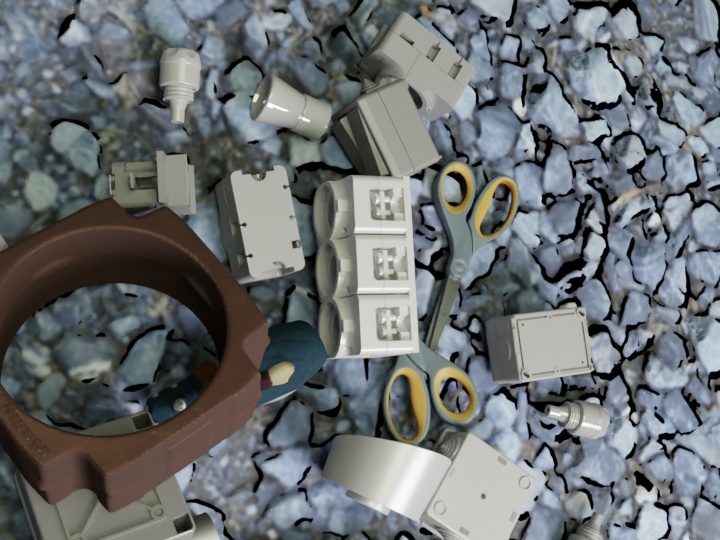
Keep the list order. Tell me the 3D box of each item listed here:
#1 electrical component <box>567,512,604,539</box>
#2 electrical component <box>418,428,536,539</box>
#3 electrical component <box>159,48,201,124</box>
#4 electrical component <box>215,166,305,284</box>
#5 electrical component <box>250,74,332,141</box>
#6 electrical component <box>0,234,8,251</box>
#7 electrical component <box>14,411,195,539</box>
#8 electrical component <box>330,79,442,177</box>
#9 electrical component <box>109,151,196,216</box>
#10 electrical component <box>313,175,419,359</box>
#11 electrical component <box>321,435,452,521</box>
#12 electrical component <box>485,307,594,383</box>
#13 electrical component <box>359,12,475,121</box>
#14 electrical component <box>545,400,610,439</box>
[{"bbox_3d":[0.213,0.258,1.016,0.035,0.035,0.061,37,68,-15],"label":"electrical component"},{"bbox_3d":[0.100,0.201,0.966,0.100,0.048,0.099,37,70,-15],"label":"electrical component"},{"bbox_3d":[-0.154,-0.155,0.913,0.035,0.035,0.061,5,83,-23],"label":"electrical component"},{"bbox_3d":[-0.087,-0.037,0.914,0.050,0.056,0.089,-10,87,-24],"label":"electrical component"},{"bbox_3d":[-0.059,-0.141,0.949,0.065,0.044,0.044,20,75,-25],"label":"electrical component"},{"bbox_3d":[-0.305,-0.019,0.823,0.055,0.048,0.066,-35,97,-16],"label":"electrical component"},{"bbox_3d":[-0.194,0.177,0.817,0.109,0.056,0.108,-16,63,-24],"label":"electrical component"},{"bbox_3d":[0.017,-0.124,0.967,0.061,0.062,0.096,-27,94,-24],"label":"electrical component"},{"bbox_3d":[-0.169,-0.068,0.876,0.064,0.081,0.042,-3,83,-1],"label":"electrical component"},{"bbox_3d":[0.000,0.000,0.928,0.062,0.089,0.150,0,83,-23],"label":"electrical component"},{"bbox_3d":[0.020,0.170,0.910,0.099,0.099,0.064,29,79,-18],"label":"electrical component"},{"bbox_3d":[0.171,0.070,1.008,0.096,0.061,0.061,-5,85,-24],"label":"electrical component"},{"bbox_3d":[0.051,-0.184,0.997,0.089,0.050,0.055,36,71,-15],"label":"electrical component"},{"bbox_3d":[0.206,0.140,1.029,0.061,0.035,0.035,15,77,-18],"label":"electrical component"}]
